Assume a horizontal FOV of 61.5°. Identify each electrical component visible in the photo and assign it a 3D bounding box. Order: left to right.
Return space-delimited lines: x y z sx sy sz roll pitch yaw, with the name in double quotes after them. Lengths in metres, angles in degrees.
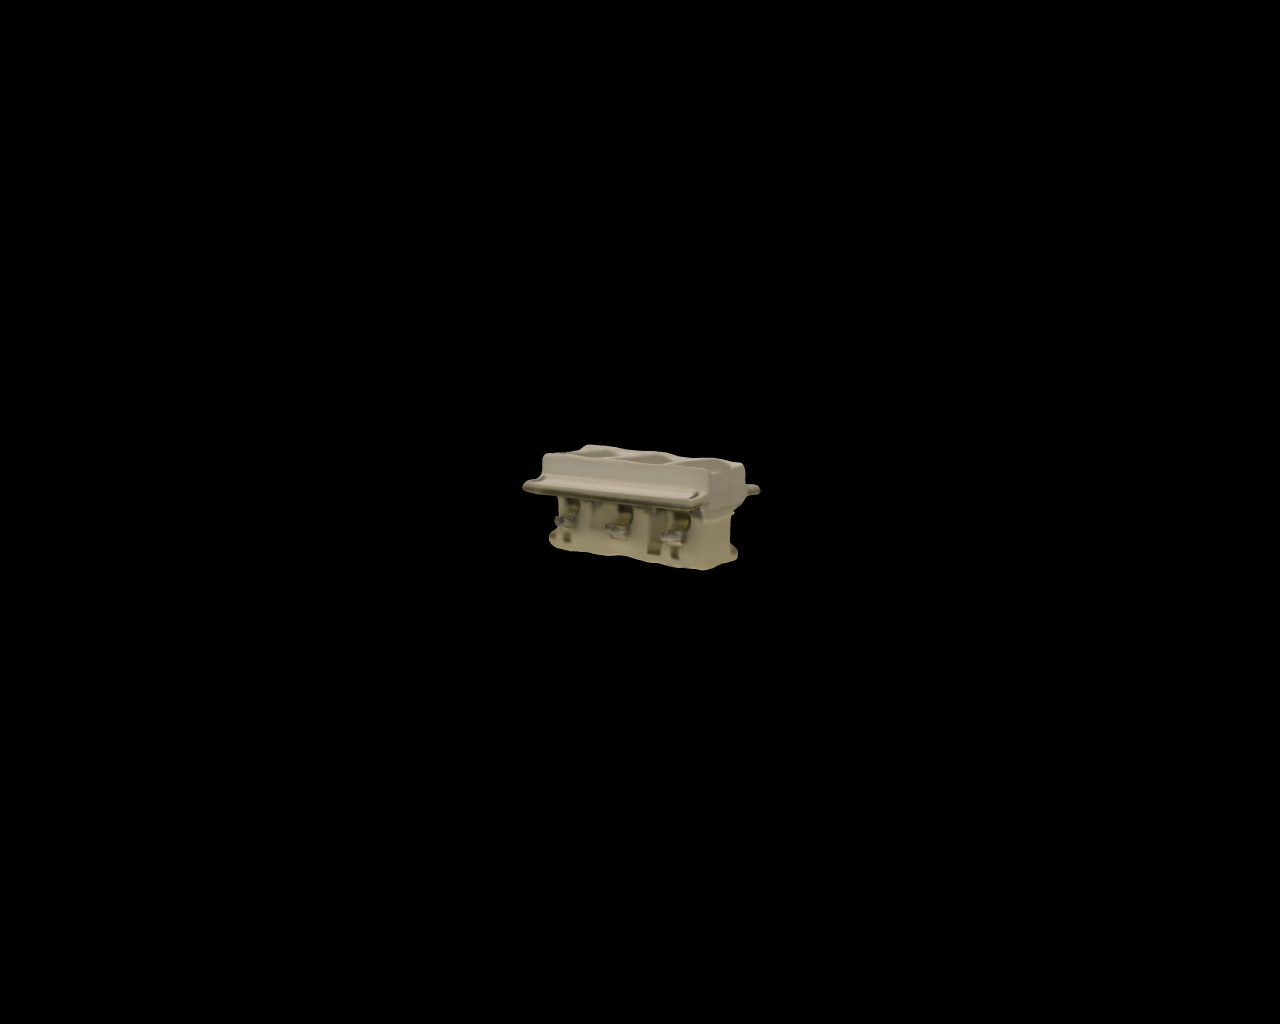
0.001 -0.003 0.650 0.121 0.063 0.079 8 14 35 "electrical component"
